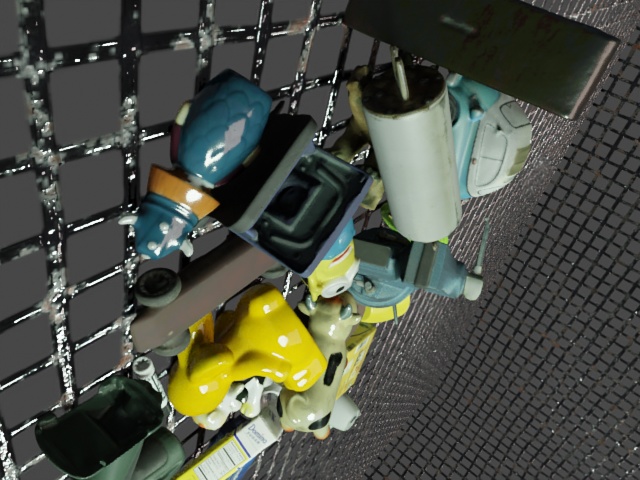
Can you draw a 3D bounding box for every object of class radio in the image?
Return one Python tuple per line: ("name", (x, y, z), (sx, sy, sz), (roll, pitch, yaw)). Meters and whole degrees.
("radio", (0.149, -0.189, 0.499), (0.131, 0.230, 0.073), (-24, 142, -58))

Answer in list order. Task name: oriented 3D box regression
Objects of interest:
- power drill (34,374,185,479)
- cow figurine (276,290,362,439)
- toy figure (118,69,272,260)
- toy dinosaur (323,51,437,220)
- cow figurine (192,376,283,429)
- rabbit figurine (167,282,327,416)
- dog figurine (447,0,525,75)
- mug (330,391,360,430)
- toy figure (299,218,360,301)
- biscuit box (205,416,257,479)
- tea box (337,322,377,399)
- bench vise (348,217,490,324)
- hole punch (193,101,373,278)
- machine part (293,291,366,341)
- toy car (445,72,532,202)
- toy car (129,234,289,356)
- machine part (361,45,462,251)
("power drill", (-0.226, 0.245, 0.525), (0.232, 0.086, 0.207), (-31, 143, -47))
("cow figurine", (-0.001, 0.152, 0.707), (0.127, 0.086, 0.195), (82, 26, -62))
("toy figure", (-0.093, -0.054, 0.412), (0.154, 0.064, 0.058), (-57, 171, 2))
("toy dinosaur", (0.127, -0.118, 0.700), (0.198, 0.105, 0.471), (-57, 156, 1))
("cow figurine", (-0.094, 0.172, 0.699), (0.167, 0.068, 0.098), (-28, 139, -54))
("rabbit figurine", (-0.096, 0.132, 0.595), (0.173, 0.122, 0.162), (-35, 152, -3))
("dog figurine", (0.201, -0.224, 0.741), (0.172, 0.121, 0.190), (2, 146, -25))
("mug", (0.019, 0.348, 1.101), (0.109, 0.107, 0.080), (-57, 155, -5))
("toy figure", (0.002, -0.004, 0.642), (0.082, 0.089, 0.180), (-23, 140, -4))
("biscuit box", (-0.165, 0.374, 0.836), (0.202, 0.059, 0.062), (-59, 157, 6))
("tea box", (0.035, 0.226, 1.022), (0.098, 0.068, 0.169), (-28, 146, -46))
("bench vise", (0.123, 0.046, 0.786), (0.240, 0.224, 0.129), (57, 37, -71))
("hole punch", (-0.032, -0.041, 0.461), (0.092, 0.116, 0.142), (34, 86, -33))
("machine part", (0.000, 0.141, 0.859), (0.179, 0.056, 0.179), (-42, 152, -28))
("toy car", (0.179, -0.107, 0.601), (0.109, 0.103, 0.161), (-20, 125, -46))
("toy car", (-0.099, 0.031, 0.520), (0.202, 0.053, 0.089), (-36, 149, -32))
("machine part", (0.095, -0.079, 0.528), (0.079, 0.079, 0.242), (-47, 140, -20))
